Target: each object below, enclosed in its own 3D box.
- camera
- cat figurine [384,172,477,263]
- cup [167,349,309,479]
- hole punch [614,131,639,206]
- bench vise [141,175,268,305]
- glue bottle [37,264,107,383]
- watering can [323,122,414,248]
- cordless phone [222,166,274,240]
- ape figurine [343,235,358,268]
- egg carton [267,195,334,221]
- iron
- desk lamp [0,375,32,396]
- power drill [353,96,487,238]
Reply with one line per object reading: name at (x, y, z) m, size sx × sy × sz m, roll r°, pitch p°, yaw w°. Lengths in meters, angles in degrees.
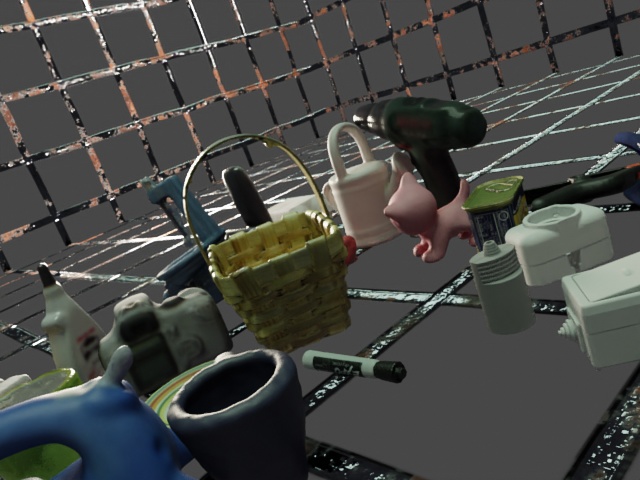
camera at (-0.200, 0.107, 0.707) m, size 0.143 × 0.101 × 0.136 m, roll -24°, pitch 15°, yaw -18°
cat figurine at (0.145, -0.037, 0.748) m, size 0.128 × 0.118 × 0.067 m, roll -21°, pitch 14°, yaw -5°
cup at (-0.050, 0.135, 0.409) m, size 0.092 × 0.095 × 0.117 m, roll -23°, pitch 14°, yaw -12°
hole punch at (0.407, -0.093, 0.662) m, size 0.101 × 0.091 × 0.108 m, roll -17°, pitch 14°, yaw 11°
bench vise at (-0.159, -0.007, 0.836) m, size 0.207 × 0.220 × 0.121 m, roll -20°, pitch 14°, yaw -1°
glue bottle at (-0.297, 0.108, 0.686) m, size 0.037 × 0.173 × 0.078 m, roll -16°, pitch 15°, yaw 15°
watering can at (0.072, -0.095, 0.911) m, size 0.172 × 0.194 × 0.101 m, roll -14°, pitch 15°, yaw 23°
cordless phone at (-0.135, -0.035, 0.981) m, size 0.147 × 0.185 × 0.094 m, roll -7°, pitch 19°, yaw 41°
ape figurine at (0.008, 0.003, 0.838) m, size 0.077 × 0.092 × 0.076 m, roll -6°, pitch 20°, yaw 44°
egg carton at (-0.047, -0.041, 1.125) m, size 0.149 × 0.069 × 0.107 m, roll -4°, pitch 21°, yaw 46°
iron at (-0.204, 0.177, 0.364) m, size 0.259 × 0.141 × 0.118 m, roll -24°, pitch 15°, yaw -16°
desk lamp at (-0.515, 0.156, 0.717) m, size 0.117 × 0.214 × 0.203 m, roll -13°, pitch 16°, yaw 25°
power drill at (0.150, -0.110, 0.832) m, size 0.076 × 0.208 × 0.228 m, roll -28°, pitch 17°, yaw -31°
